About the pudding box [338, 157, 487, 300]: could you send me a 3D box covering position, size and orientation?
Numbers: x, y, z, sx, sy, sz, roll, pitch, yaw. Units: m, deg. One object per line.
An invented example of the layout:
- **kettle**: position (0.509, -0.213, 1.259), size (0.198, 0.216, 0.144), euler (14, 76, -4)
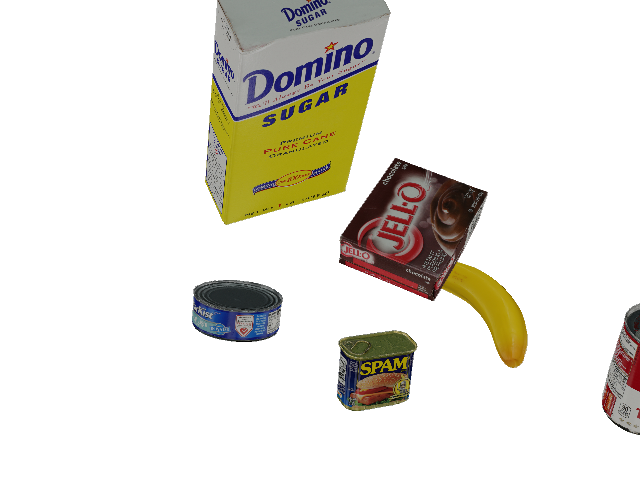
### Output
- **pudding box**: position (0.079, -0.011, 0.907), size (0.090, 0.039, 0.113), euler (22, 49, 16)

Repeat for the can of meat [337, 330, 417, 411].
- **can of meat**: position (0.073, 0.173, 1.417), size (0.102, 0.084, 0.057), euler (-6, 25, -21)

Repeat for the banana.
- **banana**: position (0.165, 0.067, 1.117), size (0.069, 0.037, 0.198), euler (-35, 39, -13)

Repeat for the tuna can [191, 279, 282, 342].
- **tuna can**: position (-0.080, 0.067, 1.022), size (0.086, 0.034, 0.086), euler (6, 16, -2)

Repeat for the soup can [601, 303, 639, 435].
- **soup can**: position (0.293, 0.115, 0.949), size (0.068, 0.102, 0.068), euler (3, 35, -2)

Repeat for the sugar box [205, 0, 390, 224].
- **sugar box**: position (-0.019, -0.083, 0.659), size (0.093, 0.048, 0.176), euler (-17, -26, -17)
